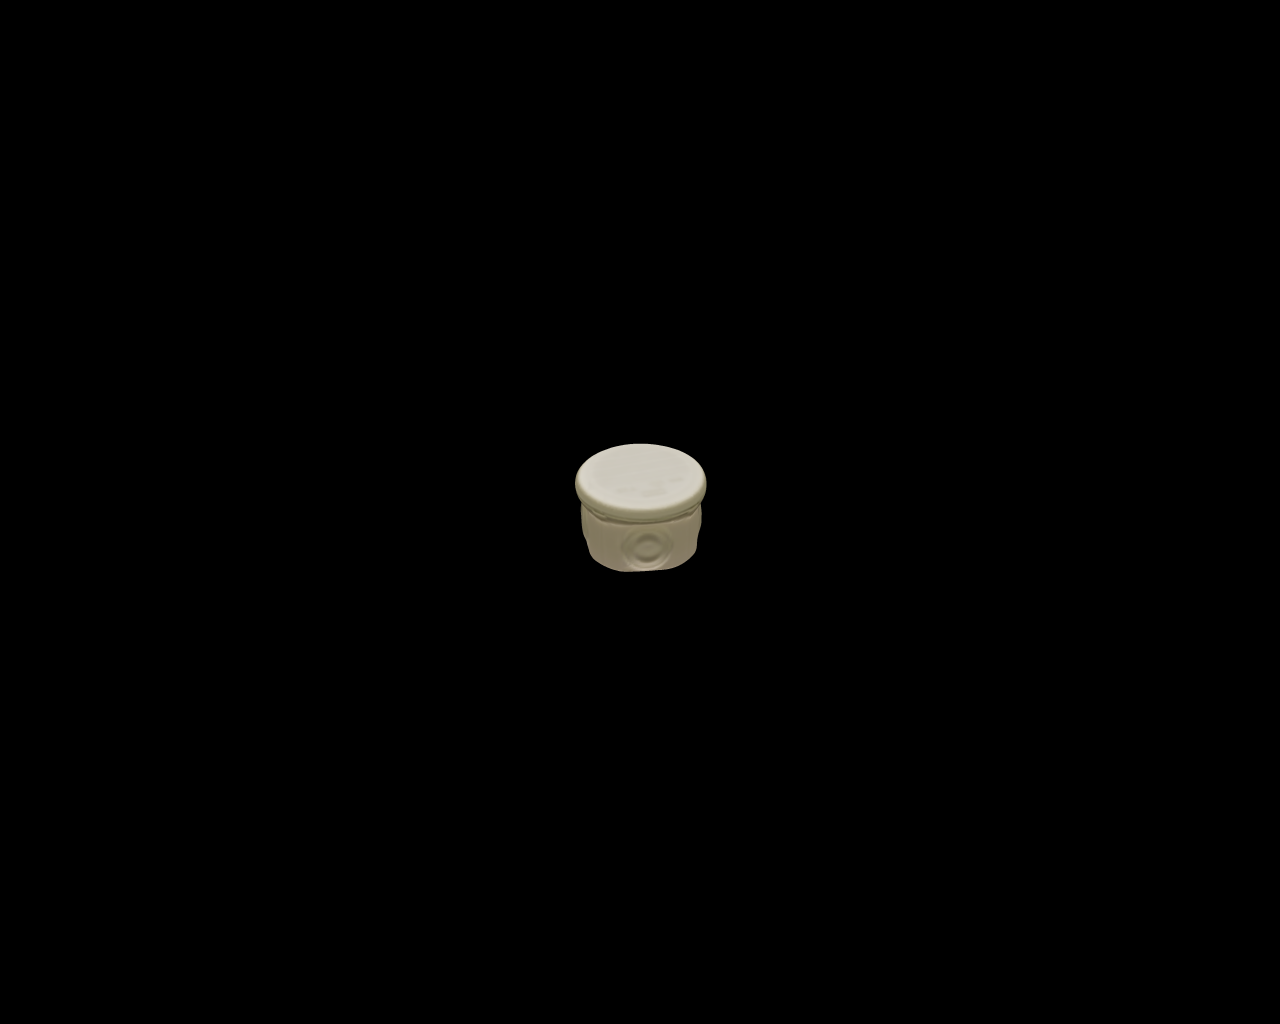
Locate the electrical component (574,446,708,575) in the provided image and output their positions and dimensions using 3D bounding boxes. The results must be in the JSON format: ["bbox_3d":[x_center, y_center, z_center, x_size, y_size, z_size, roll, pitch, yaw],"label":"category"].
[{"bbox_3d":[0.001,-0.003,0.650,0.080,0.050,0.080,0,33,0],"label":"electrical component"}]
